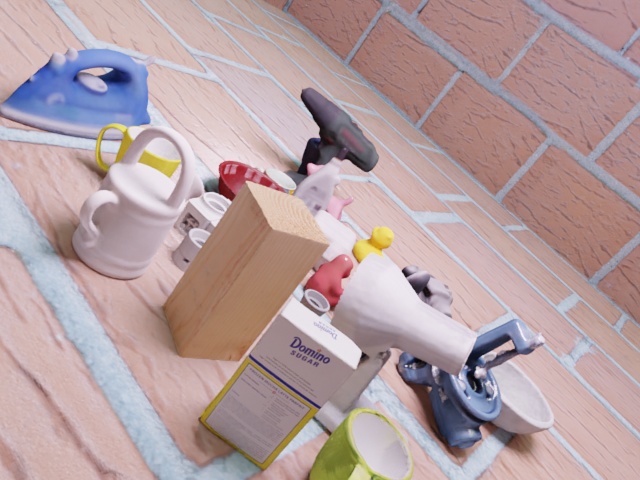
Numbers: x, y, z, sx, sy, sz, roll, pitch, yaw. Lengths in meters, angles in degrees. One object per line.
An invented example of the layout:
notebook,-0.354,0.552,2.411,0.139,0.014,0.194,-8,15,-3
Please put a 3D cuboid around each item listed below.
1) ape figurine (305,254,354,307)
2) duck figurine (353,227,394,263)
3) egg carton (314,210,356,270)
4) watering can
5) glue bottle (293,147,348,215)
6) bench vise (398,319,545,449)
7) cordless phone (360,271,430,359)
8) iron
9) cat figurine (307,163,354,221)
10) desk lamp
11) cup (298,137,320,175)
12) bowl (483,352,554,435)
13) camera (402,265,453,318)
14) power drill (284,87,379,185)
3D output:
ape figurine,0.024,0.063,0.970,0.076,0.092,0.077,19,29,-37
duck figurine,0.123,0.014,1.215,0.078,0.086,0.104,27,25,-24
egg carton,0.010,0.004,1.091,0.107,0.069,0.150,36,23,-3
watering can,-0.217,-0.056,0.714,0.101,0.194,0.173,35,23,-6
glue bottle,0.006,-0.120,1.185,0.078,0.173,0.037,30,24,-18
bench vise,0.224,0.178,0.882,0.122,0.219,0.207,4,40,-53
cordless phone,0.075,0.111,0.837,0.094,0.185,0.148,45,24,17
iron,-0.373,-0.251,0.920,0.118,0.141,0.259,43,23,13
cat figurine,0.015,-0.108,1.246,0.128,0.117,0.067,39,23,4
desk lamp,0.083,0.152,0.734,0.203,0.213,0.118,42,23,11
cup,-0.013,-0.194,1.394,0.092,0.095,0.117,25,26,-27
bowl,0.326,0.283,1.019,0.168,0.074,0.167,31,24,-15
camera,0.177,0.103,1.107,0.137,0.100,0.143,21,28,-35
power drill,0.007,-0.199,1.287,0.230,0.208,0.075,31,24,-15
